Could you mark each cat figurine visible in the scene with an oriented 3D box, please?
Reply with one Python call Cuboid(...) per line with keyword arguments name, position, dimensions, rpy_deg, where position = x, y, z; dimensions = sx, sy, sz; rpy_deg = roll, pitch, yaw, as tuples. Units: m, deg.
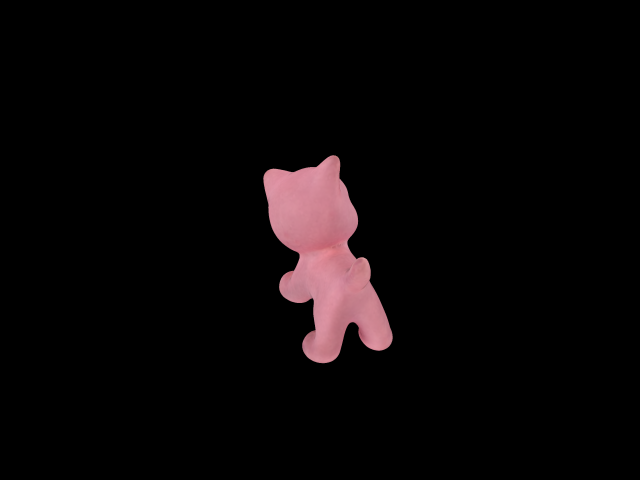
Cuboid(name="cat figurine", position=(0.004, 0.001, 0.400), dimensions=(0.067, 0.118, 0.127), rpy_deg=(-14, 40, -17))
